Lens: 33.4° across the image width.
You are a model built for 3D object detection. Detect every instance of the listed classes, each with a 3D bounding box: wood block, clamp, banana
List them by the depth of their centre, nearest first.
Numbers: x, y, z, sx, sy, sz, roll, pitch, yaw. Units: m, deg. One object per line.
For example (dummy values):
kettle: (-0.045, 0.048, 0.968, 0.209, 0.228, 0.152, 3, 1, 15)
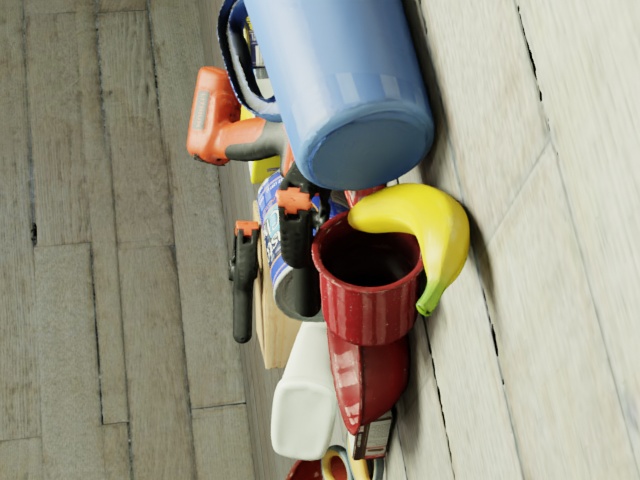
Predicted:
banana: (0.066, -0.010, 0.767, 0.037, 0.069, 0.198, 52, -178, -20)
clamp: (-0.011, -0.009, 0.927, 0.210, 0.036, 0.164, 1, -85, -83)
clamp: (-0.097, 0.048, 1.348, 0.171, 0.039, 0.120, 99, 162, -55)
wood block: (-0.035, 0.056, 1.380, 0.091, 0.090, 0.206, -109, 16, -57)

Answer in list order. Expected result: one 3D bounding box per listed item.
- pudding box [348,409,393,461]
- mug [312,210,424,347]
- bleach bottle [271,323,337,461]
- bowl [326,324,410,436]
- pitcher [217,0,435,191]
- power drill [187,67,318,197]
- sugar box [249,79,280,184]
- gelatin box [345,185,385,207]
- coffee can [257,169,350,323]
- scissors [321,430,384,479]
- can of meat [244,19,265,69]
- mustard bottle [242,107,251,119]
pudding box: (0.044, 0.155, 1.092, 0.090, 0.039, 0.113, 92, 172, -52)
mug: (0.046, 0.026, 0.883, 0.081, 0.093, 0.117, 87, -156, -46)
bleach bottle: (-0.008, 0.147, 1.241, 0.250, 0.068, 0.103, -77, -5, -67)
bowl: (0.046, 0.098, 0.988, 0.162, 0.055, 0.162, 175, 90, -81)
pitcher: (0.002, -0.158, 0.855, 0.149, 0.145, 0.243, 100, 159, -57)
power drill: (-0.050, -0.142, 1.109, 0.188, 0.057, 0.184, 8, 86, 41)
sugar box: (-0.034, -0.127, 1.250, 0.176, 0.093, 0.048, 104, 158, -67)
gelatin box: (0.039, -0.071, 1.017, 0.089, 0.030, 0.073, -107, 14, -54)
coffee can: (-0.007, 0.001, 1.122, 0.103, 0.102, 0.140, 94, 168, -46)
scissors: (0.044, 0.294, 1.120, 0.096, 0.016, 0.202, -21, 70, 45)
can of meat: (-0.061, -0.257, 1.379, 0.102, 0.084, 0.057, -112, 19, -62)
mustard bottle: (-0.049, -0.113, 1.407, 0.192, 0.058, 0.096, 55, 168, 52)
